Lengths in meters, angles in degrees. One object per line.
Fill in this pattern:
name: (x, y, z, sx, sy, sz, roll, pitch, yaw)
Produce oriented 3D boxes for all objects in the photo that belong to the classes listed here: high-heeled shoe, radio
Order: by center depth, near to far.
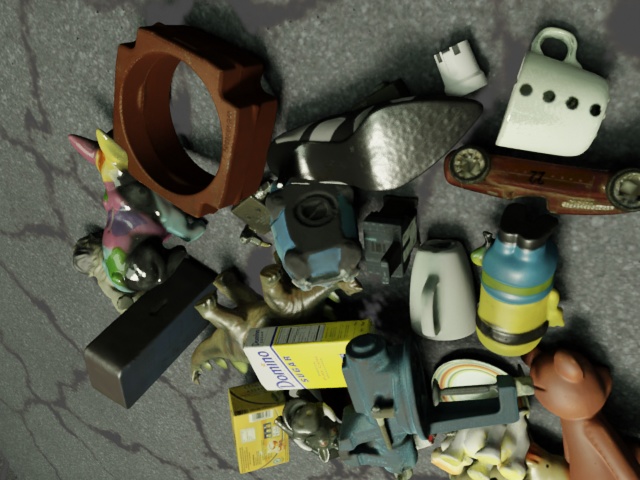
high-heeled shoe: (0.050, -0.113, 0.590, 0.249, 0.145, 0.086, -15, 115, 18)
radio: (-0.261, 0.148, 0.860, 0.073, 0.229, 0.131, 30, 136, 13)

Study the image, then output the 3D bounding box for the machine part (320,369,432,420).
machine part: (0.086, 0.234, 0.818, 0.180, 0.056, 0.179, 17, 128, 23)

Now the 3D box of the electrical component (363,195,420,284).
electrical component: (0.078, 0.006, 0.623, 0.048, 0.119, 0.074, 8, 127, 27)

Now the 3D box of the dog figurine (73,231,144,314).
dog figurine: (-0.361, 0.086, 0.981, 0.191, 0.121, 0.172, 29, 130, 31)

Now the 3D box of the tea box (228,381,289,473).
tea box: (-0.109, 0.335, 0.971, 0.098, 0.068, 0.169, -7, 127, -15)

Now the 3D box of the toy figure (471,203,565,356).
toy figure: (0.209, 0.049, 0.582, 0.082, 0.089, 0.179, -124, 14, -46)

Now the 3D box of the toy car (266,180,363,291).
toy car: (-0.001, -0.002, 0.660, 0.109, 0.162, 0.102, -14, 148, -3)

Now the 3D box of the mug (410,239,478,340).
mug: (0.139, 0.058, 0.636, 0.081, 0.109, 0.107, 3, 108, 35)

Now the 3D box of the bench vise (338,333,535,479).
bench vise: (0.132, 0.204, 0.642, 0.241, 0.129, 0.223, -11, 103, 15)

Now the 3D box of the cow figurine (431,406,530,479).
cow figurine: (0.209, 0.263, 0.717, 0.068, 0.098, 0.167, 33, 150, -5)

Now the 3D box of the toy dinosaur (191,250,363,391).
toy dinosaur: (-0.099, 0.140, 0.836, 0.471, 0.105, 0.198, -24, 107, 41)

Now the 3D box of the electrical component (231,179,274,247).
electrical component: (-0.078, -0.032, 0.735, 0.102, 0.045, 0.078, -25, 128, 38)

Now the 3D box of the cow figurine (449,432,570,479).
cow figurine: (0.270, 0.336, 0.758, 0.127, 0.085, 0.195, 47, 134, -13)

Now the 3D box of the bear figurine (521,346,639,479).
bear figurine: (0.326, 0.207, 0.629, 0.120, 0.132, 0.196, 128, 127, -75)

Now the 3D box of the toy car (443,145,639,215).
toy car: (0.218, -0.054, 0.511, 0.202, 0.089, 0.053, 14, 96, 23)

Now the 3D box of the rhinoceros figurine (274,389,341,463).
rhinoceros figurine: (-0.007, 0.281, 0.797, 0.112, 0.073, 0.190, 37, 164, 31)

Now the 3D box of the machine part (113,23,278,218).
machine part: (-0.158, -0.148, 0.668, 0.201, 0.087, 0.201, 31, 124, 20)

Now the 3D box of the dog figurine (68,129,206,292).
dog figurine: (-0.283, -0.055, 0.776, 0.109, 0.191, 0.219, 0, 136, 39)

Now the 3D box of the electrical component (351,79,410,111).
electrical component: (0.081, -0.142, 0.584, 0.094, 0.021, 0.063, -18, 109, 45)
